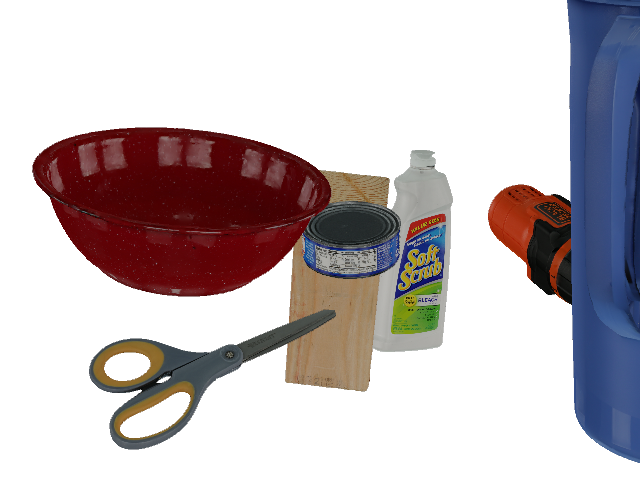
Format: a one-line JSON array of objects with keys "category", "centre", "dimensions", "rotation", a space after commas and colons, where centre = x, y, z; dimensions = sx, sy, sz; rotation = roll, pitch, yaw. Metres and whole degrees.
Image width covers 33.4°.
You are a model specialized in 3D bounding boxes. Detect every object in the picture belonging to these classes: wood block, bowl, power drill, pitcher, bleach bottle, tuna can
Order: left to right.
[{"category": "bowl", "centre": [-0.077, -0.013, 0.590], "dimensions": [0.162, 0.055, 0.162], "rotation": [7, 22, -3]}, {"category": "wood block", "centre": [0.017, 0.041, 1.101], "dimensions": [0.090, 0.206, 0.090], "rotation": [6, 26, 3]}, {"category": "tuna can", "centre": [0.026, -0.001, 0.916], "dimensions": [0.086, 0.034, 0.086], "rotation": [-2, 27, 1]}, {"category": "bleach bottle", "centre": [0.114, 0.012, 1.348], "dimensions": [0.102, 0.251, 0.068], "rotation": [-2, 16, -18]}, {"category": "power drill", "centre": [0.233, -0.001, 0.731], "dimensions": [0.187, 0.057, 0.185], "rotation": [-10, 29, -18]}, {"category": "pitcher", "centre": [0.182, -0.008, 0.537], "dimensions": [0.149, 0.243, 0.145], "rotation": [-4, 18, -6]}]

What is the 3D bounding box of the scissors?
[{"category": "scissors", "centre": [-0.088, 0.082, 0.811], "dimensions": [0.096, 0.016, 0.201], "rotation": [39, 55, 20]}]
